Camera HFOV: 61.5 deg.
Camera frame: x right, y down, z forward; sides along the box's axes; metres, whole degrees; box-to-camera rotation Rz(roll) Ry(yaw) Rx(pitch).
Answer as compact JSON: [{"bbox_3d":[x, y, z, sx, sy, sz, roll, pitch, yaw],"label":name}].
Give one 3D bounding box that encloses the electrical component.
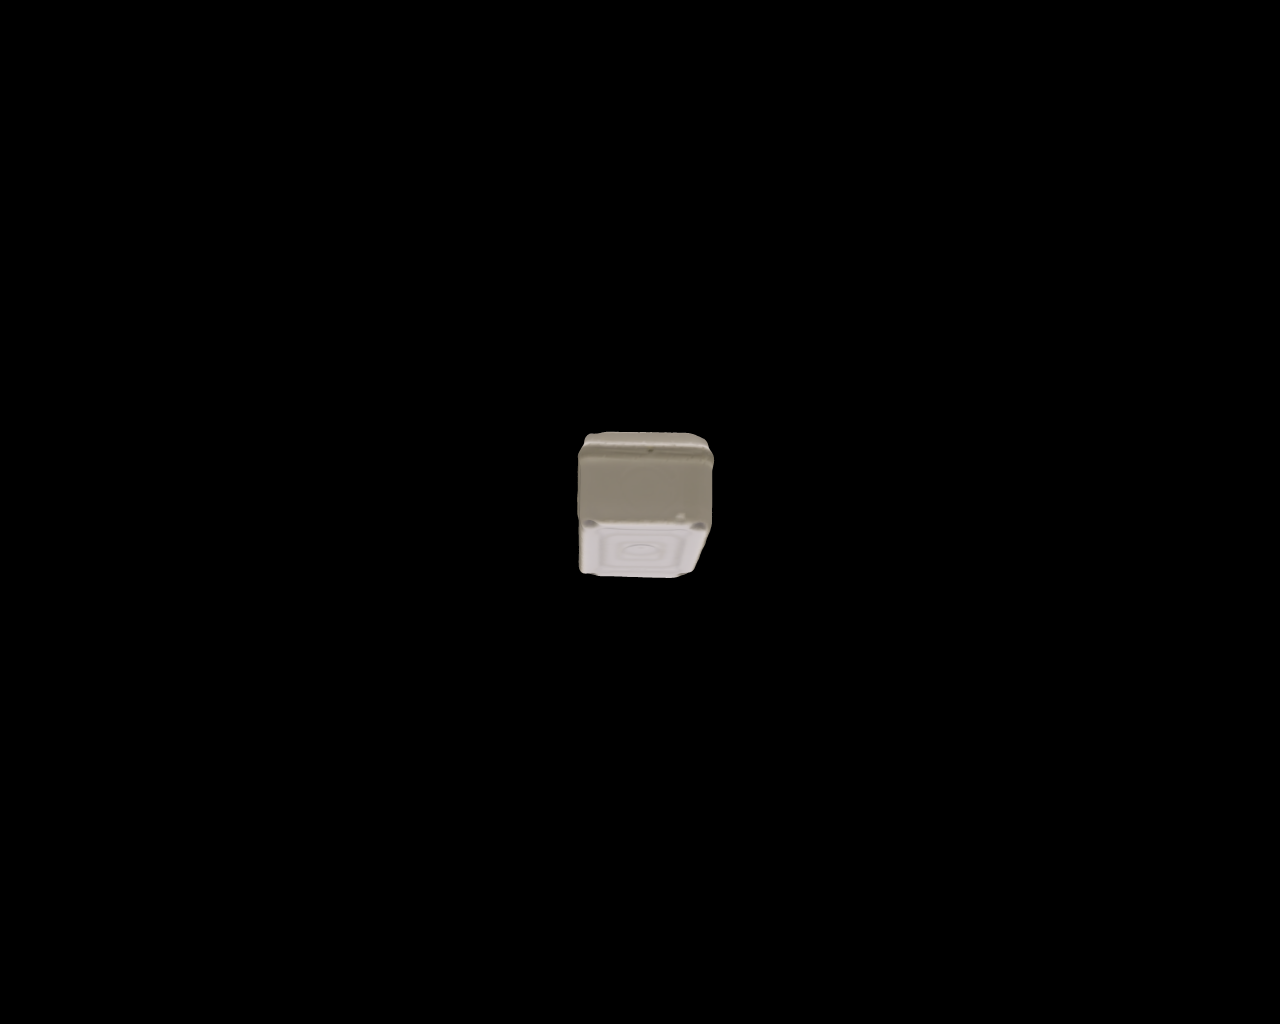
[{"bbox_3d":[0.001,-0.003,0.650,0.078,0.057,0.113,1,-19,-3],"label":"electrical component"}]
